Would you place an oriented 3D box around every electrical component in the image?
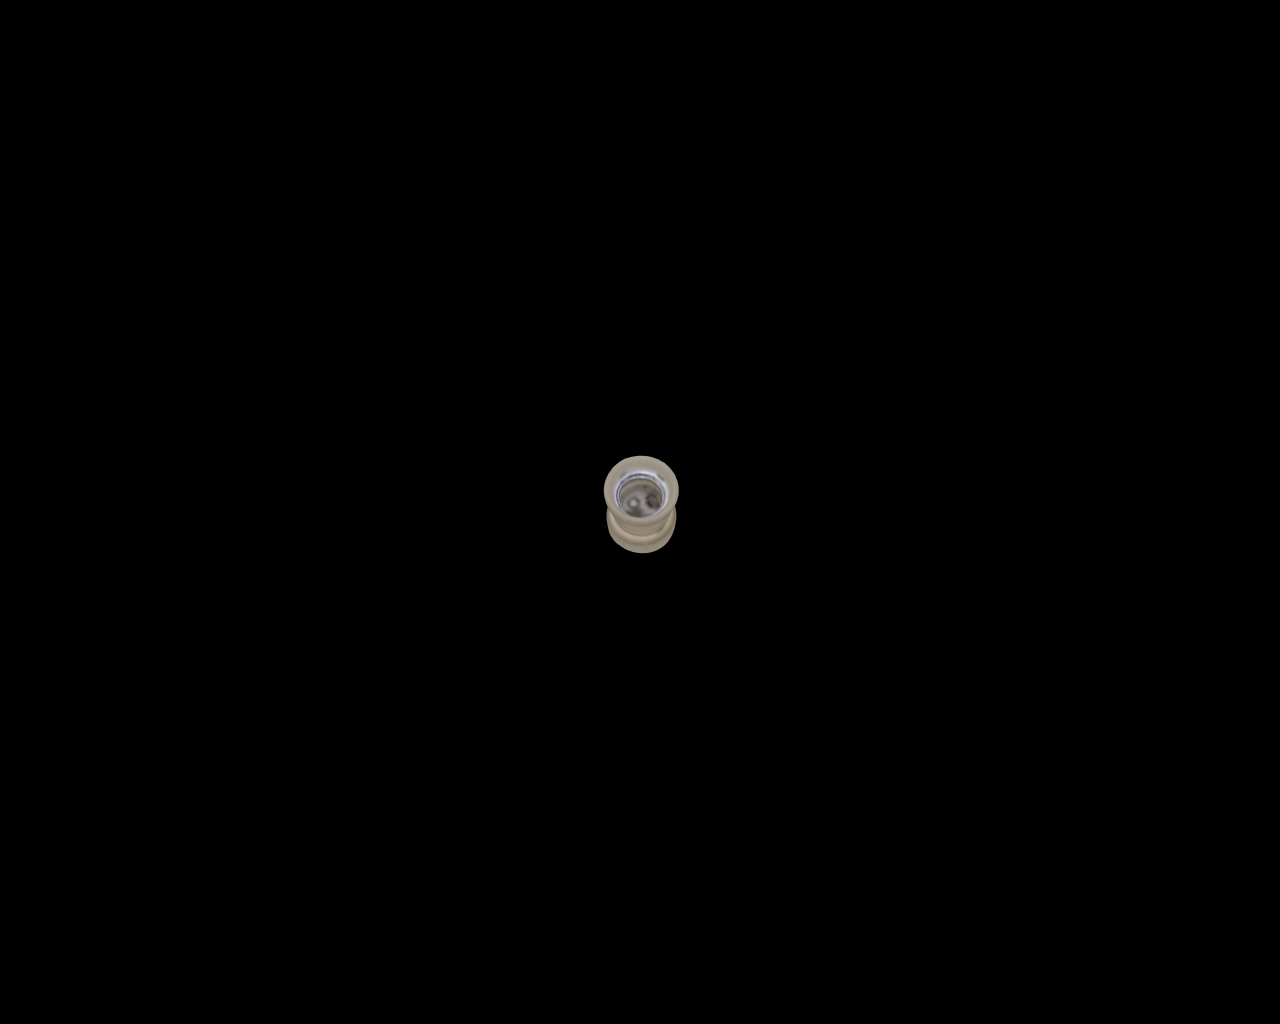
[{"bbox_3d":[0.001,-0.003,0.650,0.045,0.045,0.055,0,-25,0],"label":"electrical component"}]
